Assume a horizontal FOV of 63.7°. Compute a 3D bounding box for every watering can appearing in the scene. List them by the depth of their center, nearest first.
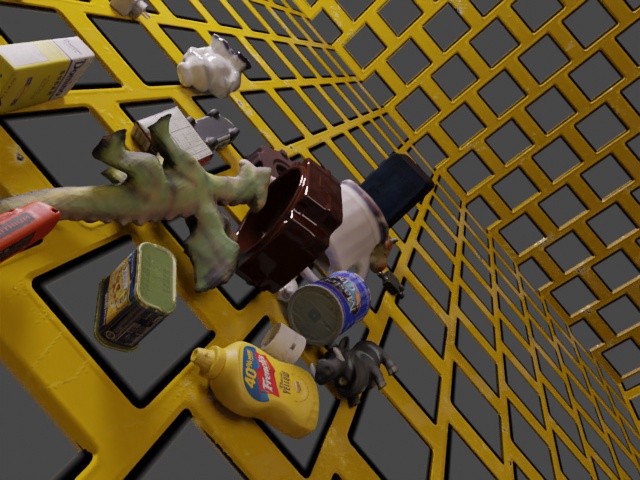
[{"bbox_3d":[0.003,-0.053,1.043,0.227,0.103,0.347,-33,91,-30],"label":"watering can"}]

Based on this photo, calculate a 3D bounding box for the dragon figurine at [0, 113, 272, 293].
[{"bbox_3d":[-0.205,-0.035,0.725,0.242,0.120,0.418,48,41,-3],"label":"dragon figurine"}]

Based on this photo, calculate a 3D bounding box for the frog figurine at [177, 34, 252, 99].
[{"bbox_3d":[-0.259,-0.382,1.187,0.136,0.122,0.162,52,58,-17],"label":"frog figurine"}]
